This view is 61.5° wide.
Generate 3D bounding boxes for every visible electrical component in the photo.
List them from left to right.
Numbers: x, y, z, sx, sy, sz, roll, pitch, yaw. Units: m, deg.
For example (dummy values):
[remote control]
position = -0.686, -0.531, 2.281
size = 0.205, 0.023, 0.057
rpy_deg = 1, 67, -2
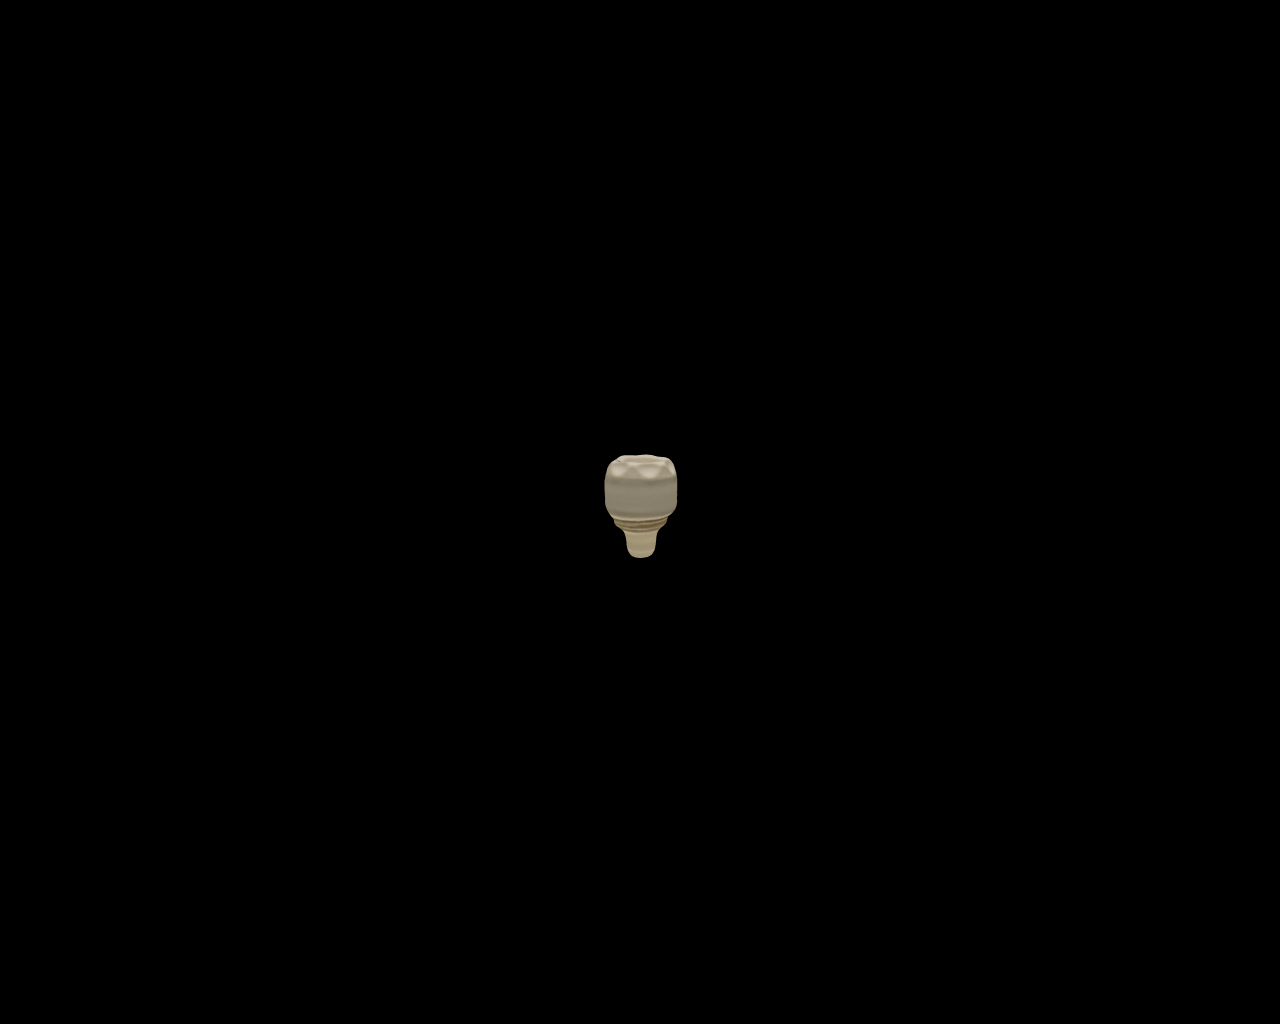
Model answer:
[electrical component]
position = 0.001, -0.003, 0.650
size = 0.043, 0.062, 0.043
rpy_deg = 0, 13, 0
